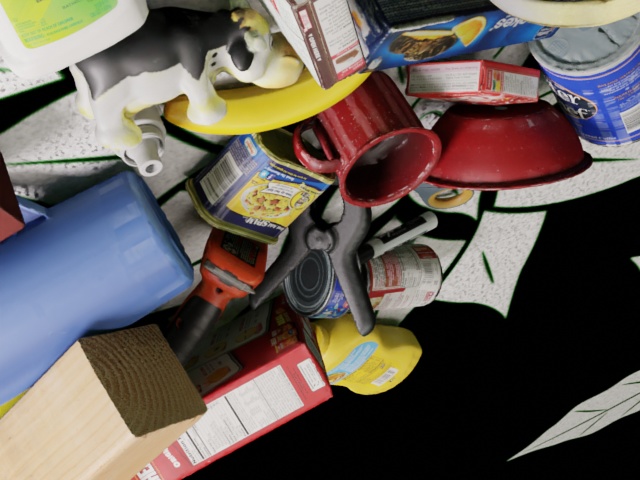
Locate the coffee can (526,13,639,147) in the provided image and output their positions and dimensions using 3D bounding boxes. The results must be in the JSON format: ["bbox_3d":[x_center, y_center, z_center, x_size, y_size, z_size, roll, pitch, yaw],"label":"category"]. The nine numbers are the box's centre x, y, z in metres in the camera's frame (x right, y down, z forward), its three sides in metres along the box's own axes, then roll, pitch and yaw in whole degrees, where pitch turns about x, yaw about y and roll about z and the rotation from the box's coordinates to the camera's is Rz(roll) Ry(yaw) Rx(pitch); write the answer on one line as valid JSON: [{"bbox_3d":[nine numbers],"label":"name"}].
[{"bbox_3d":[0.245,-0.156,0.926,0.103,0.103,0.140,-34,148,10],"label":"coffee can"}]

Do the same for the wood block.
[{"bbox_3d":[-0.200,0.167,0.872,0.206,0.090,0.090,-43,162,28],"label":"wood block"}]

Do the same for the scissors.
[{"bbox_3d":[0.081,-0.050,1.040,0.201,0.016,0.096,-9,153,-12],"label":"scissors"}]

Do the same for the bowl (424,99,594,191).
[{"bbox_3d":[0.160,-0.092,0.949,0.161,0.162,0.055,-13,110,-21],"label":"bowl"}]

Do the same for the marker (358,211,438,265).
[{"bbox_3d":[0.072,0.000,1.069,0.120,0.020,0.020,-25,153,-36],"label":"marker"}]

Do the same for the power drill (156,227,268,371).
[{"bbox_3d":[-0.117,0.071,0.971,0.057,0.184,0.188,30,108,-11],"label":"power drill"}]

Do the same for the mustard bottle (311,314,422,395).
[{"bbox_3d":[0.031,0.127,1.217,0.096,0.058,0.191,-40,146,21],"label":"mustard bottle"}]

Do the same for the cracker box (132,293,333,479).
[{"bbox_3d":[-0.099,0.149,1.055,0.213,0.164,0.072,-29,107,2],"label":"cracker box"}]

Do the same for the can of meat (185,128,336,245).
[{"bbox_3d":[-0.049,-0.050,0.908,0.084,0.057,0.101,-44,144,22],"label":"can of meat"}]

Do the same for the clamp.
[{"bbox_3d":[-0.006,0.001,0.972,0.120,0.171,0.039,3,-170,7],"label":"clamp"}]

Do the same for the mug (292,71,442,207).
[{"bbox_3d":[0.032,-0.085,0.891,0.117,0.081,0.093,-14,146,-21],"label":"mug"}]

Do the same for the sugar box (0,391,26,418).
[{"bbox_3d":[-0.272,0.128,0.964,0.176,0.093,0.048,-37,148,14],"label":"sugar box"}]

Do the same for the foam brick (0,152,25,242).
[{"bbox_3d":[-0.253,-0.035,0.759,0.053,0.078,0.051,-31,146,6],"label":"foam brick"}]

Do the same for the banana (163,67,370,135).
[{"bbox_3d":[-0.025,-0.124,0.842,0.197,0.037,0.069,-28,122,-3],"label":"banana"}]

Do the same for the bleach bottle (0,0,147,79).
[{"bbox_3d":[-0.183,-0.203,0.586,0.102,0.068,0.250,-25,146,-2],"label":"bleach bottle"}]

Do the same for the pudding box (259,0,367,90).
[{"bbox_3d":[-0.017,-0.168,0.708,0.039,0.113,0.090,-30,149,-2],"label":"pudding box"}]

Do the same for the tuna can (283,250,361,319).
[{"bbox_3d":[0.000,0.034,1.035,0.033,0.086,0.086,4,137,-38],"label":"tuna can"}]

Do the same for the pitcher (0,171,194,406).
[{"bbox_3d":[-0.232,0.037,0.846,0.243,0.145,0.149,-29,161,-3],"label":"pitcher"}]

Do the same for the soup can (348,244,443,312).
[{"bbox_3d":[0.069,0.038,1.108,0.102,0.068,0.069,-2,140,-35],"label":"soup can"}]

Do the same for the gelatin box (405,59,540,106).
[{"bbox_3d":[0.127,-0.131,0.898,0.073,0.030,0.089,2,-177,-40],"label":"gelatin box"}]
